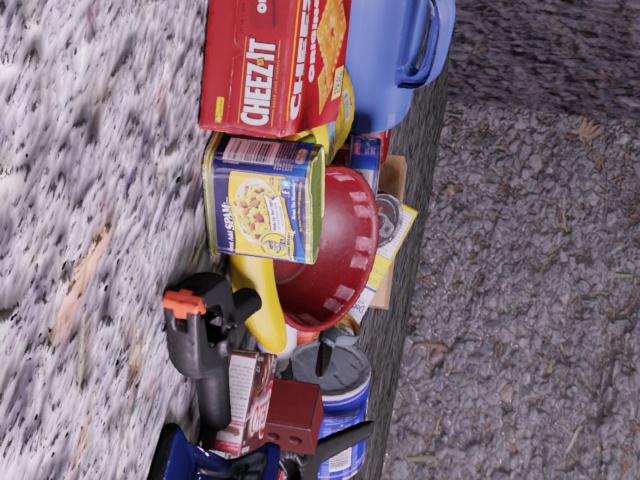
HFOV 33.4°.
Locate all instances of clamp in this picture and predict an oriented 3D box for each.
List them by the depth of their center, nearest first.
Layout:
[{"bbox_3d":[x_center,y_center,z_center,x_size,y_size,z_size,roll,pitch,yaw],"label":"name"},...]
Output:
[{"bbox_3d":[-0.079,0.065,0.815,0.171,0.039,0.120,81,17,-60],"label":"clamp"},{"bbox_3d":[-0.022,0.223,1.106,0.164,0.036,0.209,40,51,-26],"label":"clamp"}]

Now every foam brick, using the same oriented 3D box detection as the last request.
[{"bbox_3d":[-0.039,0.168,1.029,0.053,0.078,0.051,82,18,-52],"label":"foam brick"}]

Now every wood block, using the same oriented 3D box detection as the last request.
[{"bbox_3d":[0.061,-0.013,1.470,0.090,0.090,0.206,33,65,-80],"label":"wood block"}]

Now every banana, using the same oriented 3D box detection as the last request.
[{"bbox_3d":[-0.045,0.006,0.910,0.037,0.069,0.198,-142,-121,-63],"label":"banana"}]

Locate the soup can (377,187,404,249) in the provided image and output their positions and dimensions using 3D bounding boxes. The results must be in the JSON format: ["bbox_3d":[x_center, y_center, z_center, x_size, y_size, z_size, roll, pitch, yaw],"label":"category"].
[{"bbox_3d":[0.041,-0.039,1.227,0.102,0.068,0.068,39,-48,53],"label":"soup can"}]

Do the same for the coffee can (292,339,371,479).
[{"bbox_3d":[0.006,0.202,1.258,0.102,0.103,0.140,-69,164,-54],"label":"coffee can"}]

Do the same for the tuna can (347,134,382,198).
[{"bbox_3d":[0.044,-0.068,1.130,0.086,0.034,0.086,9,86,-89],"label":"tuna can"}]

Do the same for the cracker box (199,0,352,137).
[{"bbox_3d":[-0.027,-0.171,0.845,0.213,0.072,0.164,-41,137,-75],"label":"cracker box"}]

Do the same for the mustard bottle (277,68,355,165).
[{"bbox_3d":[-0.010,-0.113,1.036,0.191,0.058,0.096,-63,151,-65],"label":"mustard bottle"}]

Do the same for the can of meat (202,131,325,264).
[{"bbox_3d":[-0.042,-0.032,0.828,0.057,0.084,0.102,-72,166,-50],"label":"can of meat"}]

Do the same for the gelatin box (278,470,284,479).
[{"bbox_3d":[-0.061,0.290,1.141,0.089,0.030,0.073,-67,162,-60],"label":"gelatin box"}]

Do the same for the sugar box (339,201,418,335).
[{"bbox_3d":[0.063,0.031,1.364,0.176,0.048,0.093,-60,-178,2],"label":"sugar box"}]

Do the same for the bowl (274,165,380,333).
[{"bbox_3d":[-0.013,0.004,1.014,0.161,0.055,0.162,-20,117,-47],"label":"bowl"}]

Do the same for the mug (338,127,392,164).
[{"bbox_3d":[0.039,-0.128,1.257,0.117,0.081,0.093,-68,163,-57],"label":"mug"}]

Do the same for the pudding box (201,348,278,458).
[{"bbox_3d":[-0.069,0.142,0.941,0.113,0.039,0.090,41,58,-79],"label":"pudding box"}]

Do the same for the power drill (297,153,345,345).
[{"bbox_3d":[-0.008,0.001,1.150,0.184,0.057,0.188,-78,173,-75],"label":"power drill"}]

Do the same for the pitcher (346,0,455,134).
[{"bbox_3d":[0.060,-0.223,1.124,0.243,0.145,0.149,92,2,-52],"label":"pitcher"}]

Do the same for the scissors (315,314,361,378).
[{"bbox_3d":[-0.006,0.102,1.196,0.016,0.096,0.201,-56,169,16],"label":"scissors"}]
